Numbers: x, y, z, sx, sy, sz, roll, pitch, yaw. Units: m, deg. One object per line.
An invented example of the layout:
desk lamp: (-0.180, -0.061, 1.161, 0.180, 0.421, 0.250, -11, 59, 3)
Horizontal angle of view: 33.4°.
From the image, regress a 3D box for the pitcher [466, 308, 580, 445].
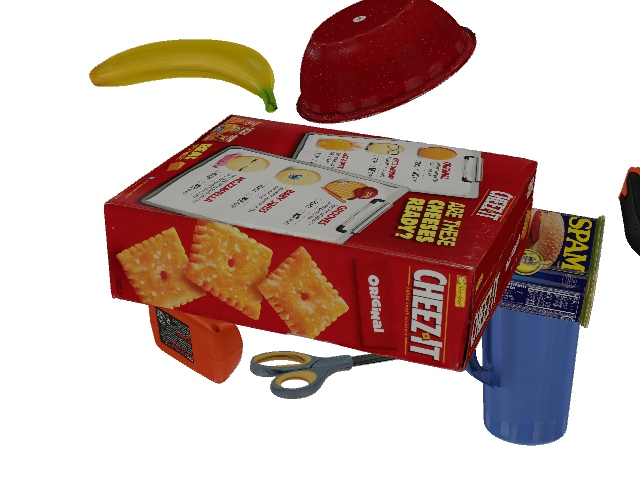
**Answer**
pitcher: (0.257, 0.134, 1.364, 0.149, 0.243, 0.144, 5, 17, 17)

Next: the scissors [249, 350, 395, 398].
scissors: (0.022, 0.149, 1.207, 0.201, 0.016, 0.096, 1, 24, -8)

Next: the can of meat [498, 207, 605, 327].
can of meat: (0.189, 0.018, 0.893, 0.084, 0.057, 0.102, 10, 43, 13)

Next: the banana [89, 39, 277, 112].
banana: (-0.124, -0.166, 1.025, 0.198, 0.037, 0.069, 9, 45, 18)

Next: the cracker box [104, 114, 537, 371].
cracker box: (0.006, -0.007, 0.638, 0.214, 0.072, 0.164, 11, 28, 19)

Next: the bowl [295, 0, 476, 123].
bowl: (0.044, -0.162, 0.887, 0.162, 0.055, 0.162, -21, 27, 11)

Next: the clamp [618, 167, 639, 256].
clamp: (0.267, 0.011, 0.701, 0.120, 0.039, 0.171, -4, 45, -24)

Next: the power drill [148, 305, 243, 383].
power drill: (-0.034, 0.052, 0.893, 0.187, 0.057, 0.185, -23, 29, -36)
